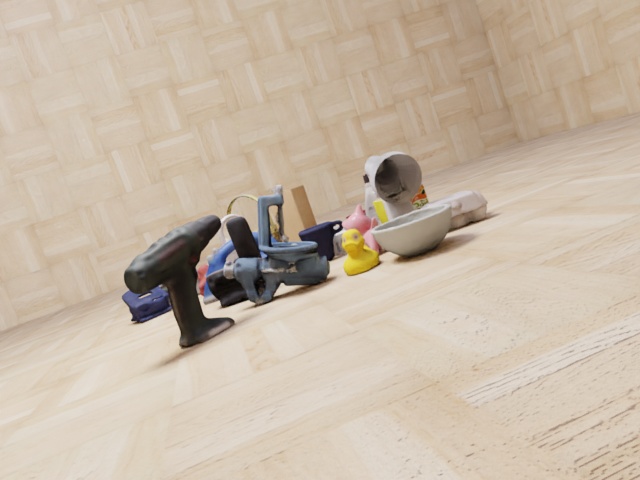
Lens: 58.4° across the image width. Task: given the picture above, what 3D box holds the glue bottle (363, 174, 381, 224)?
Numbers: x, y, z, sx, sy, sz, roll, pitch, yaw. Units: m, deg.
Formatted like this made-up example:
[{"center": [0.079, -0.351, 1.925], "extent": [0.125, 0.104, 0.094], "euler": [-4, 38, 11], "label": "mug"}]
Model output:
[{"center": [0.164, -0.117, 1.727], "extent": [0.078, 0.173, 0.037], "euler": [-16, 7, 33], "label": "glue bottle"}]

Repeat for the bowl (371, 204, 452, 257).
[{"center": [0.189, -0.011, 1.131], "extent": [0.167, 0.075, 0.167], "euler": [-19, 6, 2], "label": "bowl"}]

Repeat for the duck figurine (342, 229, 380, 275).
[{"center": [0.075, 0.018, 1.175], "extent": [0.077, 0.086, 0.105], "euler": [-17, 6, 20], "label": "duck figurine"}]

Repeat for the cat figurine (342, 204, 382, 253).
[{"center": [0.104, -0.024, 1.321], "extent": [0.067, 0.118, 0.127], "euler": [-22, 6, -21], "label": "cat figurine"}]

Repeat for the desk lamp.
[{"center": [0.177, -0.108, 1.397], "extent": [0.118, 0.213, 0.203], "euler": [-20, 6, -9], "label": "desk lamp"}]

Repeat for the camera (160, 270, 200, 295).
[{"center": [-0.428, 0.130, 1.737], "extent": [0.143, 0.101, 0.136], "euler": [-20, 6, -7], "label": "camera"}]

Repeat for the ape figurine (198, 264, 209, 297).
[{"center": [-0.301, 0.109, 1.547], "extent": [0.076, 0.092, 0.078], "euler": [-15, 7, 37], "label": "ape figurine"}]

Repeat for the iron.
[{"center": [-0.207, 0.055, 1.495], "extent": [0.259, 0.141, 0.118], "euler": [-22, 7, -27], "label": "iron"}]

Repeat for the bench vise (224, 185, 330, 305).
[{"center": [-0.104, 0.011, 1.171], "extent": [0.208, 0.220, 0.121], "euler": [-21, 6, -15], "label": "bench vise"}]

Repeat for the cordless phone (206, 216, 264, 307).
[{"center": [-0.200, 0.047, 1.321], "extent": [0.147, 0.185, 0.094], "euler": [-19, 6, -1], "label": "cordless phone"}]

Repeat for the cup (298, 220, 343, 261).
[{"center": [0.013, 0.005, 1.466], "extent": [0.118, 0.095, 0.091], "euler": [-20, 6, -2], "label": "cup"}]

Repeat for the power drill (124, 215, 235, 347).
[{"center": [-0.238, 0.077, 1.051], "extent": [0.075, 0.208, 0.230], "euler": [-15, 7, 38], "label": "power drill"}]

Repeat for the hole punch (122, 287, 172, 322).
[{"center": [-0.471, 0.168, 1.567], "extent": [0.109, 0.091, 0.100], "euler": [-24, 7, -35], "label": "hole punch"}]

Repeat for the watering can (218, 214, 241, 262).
[{"center": [-0.238, 0.022, 1.650], "extent": [0.172, 0.194, 0.101], "euler": [-15, 7, 39], "label": "watering can"}]

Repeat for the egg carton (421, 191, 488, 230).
[{"center": [0.297, -0.063, 1.288], "extent": [0.150, 0.069, 0.107], "euler": [-19, 6, 0], "label": "egg carton"}]
